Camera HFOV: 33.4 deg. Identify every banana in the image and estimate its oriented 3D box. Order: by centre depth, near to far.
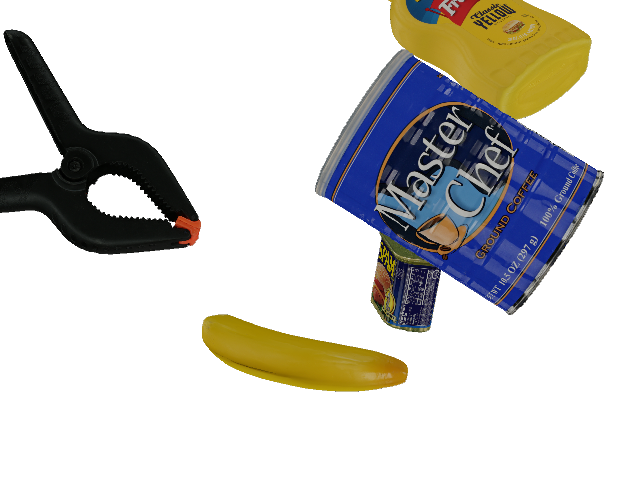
[{"bbox_3d":[-0.029,0.084,0.827,0.198,0.037,0.069,14,26,38],"label":"banana"}]

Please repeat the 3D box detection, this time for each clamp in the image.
[{"bbox_3d":[-0.182,-0.059,0.790,0.210,0.164,0.036,20,-19,-4],"label":"clamp"}]

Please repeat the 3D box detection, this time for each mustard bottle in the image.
[{"bbox_3d":[0.112,-0.173,0.839,0.096,0.058,0.192,-33,55,-20],"label":"mustard bottle"}]

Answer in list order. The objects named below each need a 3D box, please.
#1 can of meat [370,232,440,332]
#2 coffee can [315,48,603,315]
[{"bbox_3d":[0.093,0.042,1.160,0.057,0.084,0.102,4,18,-12],"label":"can of meat"},{"bbox_3d":[0.082,-0.035,0.644,0.140,0.103,0.103,33,3,5],"label":"coffee can"}]
